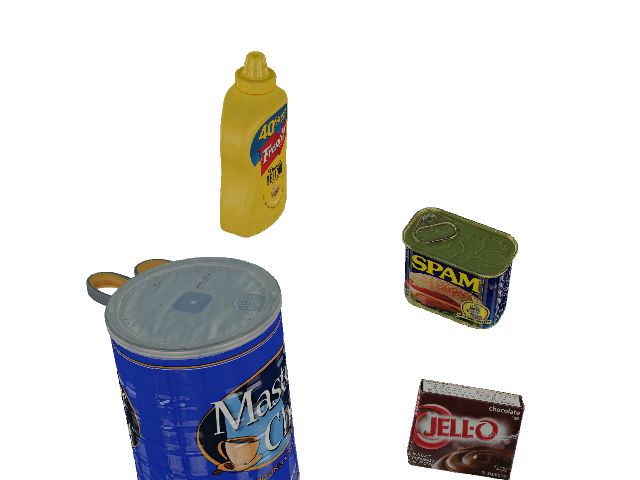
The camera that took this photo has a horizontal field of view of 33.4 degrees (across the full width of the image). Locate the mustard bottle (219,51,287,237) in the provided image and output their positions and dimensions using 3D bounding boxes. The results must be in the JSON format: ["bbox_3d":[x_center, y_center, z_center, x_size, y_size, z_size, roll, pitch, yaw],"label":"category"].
[{"bbox_3d":[-0.068,-0.104,1.095,0.058,0.192,0.096,19,39,21],"label":"mustard bottle"}]

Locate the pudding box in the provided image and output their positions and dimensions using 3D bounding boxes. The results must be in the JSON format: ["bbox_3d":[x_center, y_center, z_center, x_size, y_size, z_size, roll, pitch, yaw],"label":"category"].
[{"bbox_3d":[0.156,0.203,1.151,0.113,0.090,0.039,8,21,1],"label":"pudding box"}]

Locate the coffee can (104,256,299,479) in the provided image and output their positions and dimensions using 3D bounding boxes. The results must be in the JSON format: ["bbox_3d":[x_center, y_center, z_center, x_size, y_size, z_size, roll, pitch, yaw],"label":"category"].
[{"bbox_3d":[-0.069,0.095,0.650,0.103,0.140,0.103,-4,28,2],"label":"coffee can"}]

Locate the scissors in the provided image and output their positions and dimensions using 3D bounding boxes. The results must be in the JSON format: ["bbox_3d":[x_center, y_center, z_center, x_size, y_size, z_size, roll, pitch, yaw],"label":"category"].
[{"bbox_3d":[-0.101,0.052,0.891,0.202,0.016,0.096,13,26,22],"label":"scissors"}]

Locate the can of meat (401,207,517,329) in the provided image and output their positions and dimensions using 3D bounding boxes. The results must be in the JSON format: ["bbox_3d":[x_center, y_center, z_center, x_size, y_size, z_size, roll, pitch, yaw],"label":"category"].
[{"bbox_3d":[0.126,0.028,0.988,0.102,0.084,0.057,22,52,21],"label":"can of meat"}]
